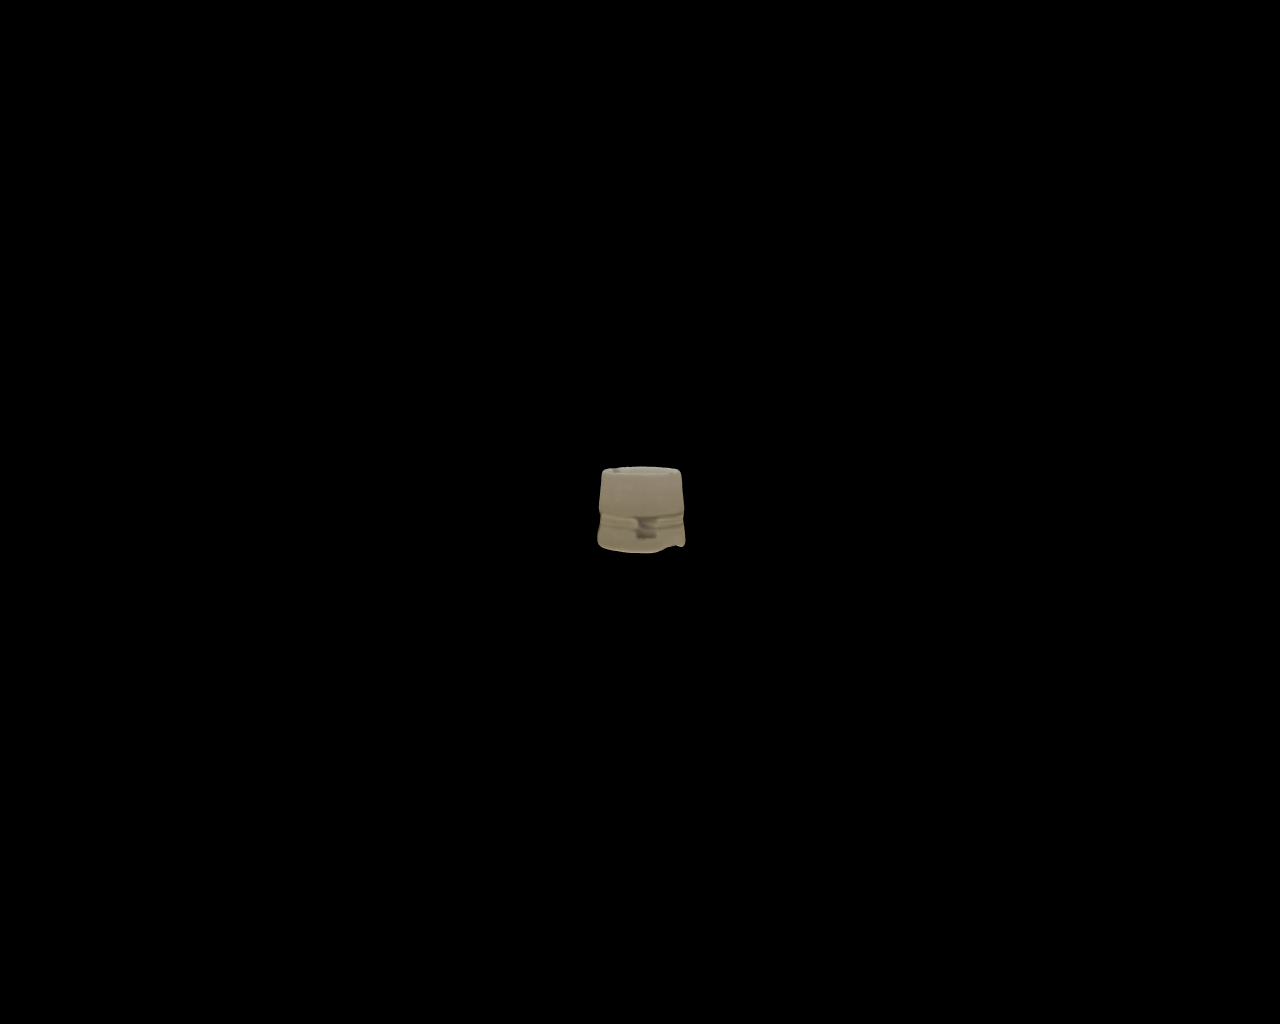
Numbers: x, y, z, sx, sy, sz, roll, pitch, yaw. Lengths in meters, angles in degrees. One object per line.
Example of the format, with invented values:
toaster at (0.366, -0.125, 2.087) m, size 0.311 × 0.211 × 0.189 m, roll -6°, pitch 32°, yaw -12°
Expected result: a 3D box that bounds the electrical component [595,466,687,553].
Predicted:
electrical component at (0.001, -0.003, 0.650) m, size 0.055 × 0.047 × 0.055 m, roll 0°, pitch 7°, yaw 0°
